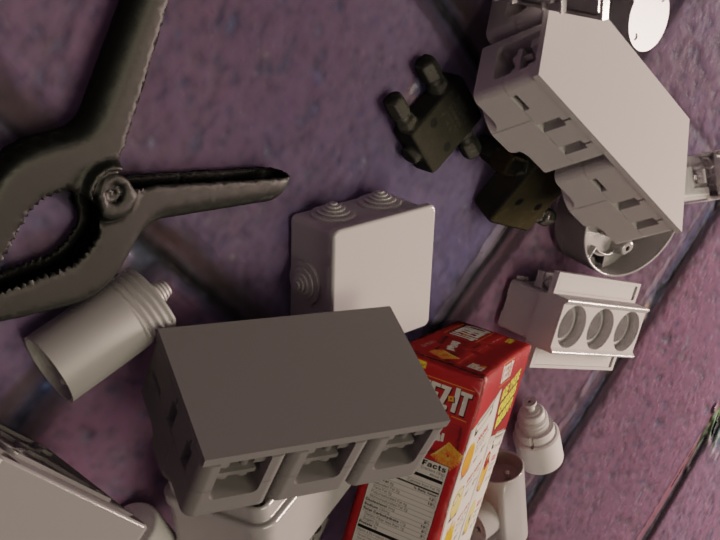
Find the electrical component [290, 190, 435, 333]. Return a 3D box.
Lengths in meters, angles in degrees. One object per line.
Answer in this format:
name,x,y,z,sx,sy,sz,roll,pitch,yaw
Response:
electrical component,0.000,0.000,0.712,0.100,0.048,0.099,-17,119,-38

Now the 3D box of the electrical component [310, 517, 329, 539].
electrical component,-0.060,0.168,0.724,0.066,0.055,0.048,26,90,-47

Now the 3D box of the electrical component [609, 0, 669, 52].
electrical component,0.214,-0.229,0.798,0.052,0.074,0.138,-29,126,-32

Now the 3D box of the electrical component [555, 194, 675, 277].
electrical component,0.209,-0.045,0.882,0.099,0.064,0.099,-20,121,-37

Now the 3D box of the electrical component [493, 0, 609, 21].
electrical component,0.097,-0.200,0.664,0.063,0.121,0.078,-21,122,-33

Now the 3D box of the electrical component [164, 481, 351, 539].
electrical component,-0.059,0.128,0.672,0.113,0.078,0.057,-45,140,-48

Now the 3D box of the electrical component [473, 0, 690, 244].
electrical component,0.159,-0.111,0.761,0.186,0.060,0.105,38,52,-35

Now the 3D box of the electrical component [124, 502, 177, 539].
electrical component,-0.130,0.179,0.673,0.040,0.040,0.078,-45,133,-21

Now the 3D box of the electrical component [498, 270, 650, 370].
electrical component,0.175,0.039,0.887,0.121,0.063,0.078,7,103,-45

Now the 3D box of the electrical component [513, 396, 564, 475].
electrical component,0.152,0.141,0.927,0.040,0.040,0.078,-37,130,-26

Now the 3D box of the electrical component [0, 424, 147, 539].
electrical component,-0.183,0.114,0.544,0.056,0.109,0.109,-58,136,-11

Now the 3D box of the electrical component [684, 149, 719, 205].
electrical component,0.286,-0.079,0.935,0.064,0.081,0.042,-8,90,-13

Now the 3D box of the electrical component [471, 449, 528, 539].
electrical component,0.106,0.203,0.908,0.079,0.044,0.077,-29,126,-32

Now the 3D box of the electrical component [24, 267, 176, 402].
electrical component,-0.139,0.032,0.597,0.081,0.043,0.043,-38,130,-26

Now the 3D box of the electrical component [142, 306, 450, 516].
electrical component,-0.039,0.080,0.620,0.150,0.089,0.061,-4,139,-29
